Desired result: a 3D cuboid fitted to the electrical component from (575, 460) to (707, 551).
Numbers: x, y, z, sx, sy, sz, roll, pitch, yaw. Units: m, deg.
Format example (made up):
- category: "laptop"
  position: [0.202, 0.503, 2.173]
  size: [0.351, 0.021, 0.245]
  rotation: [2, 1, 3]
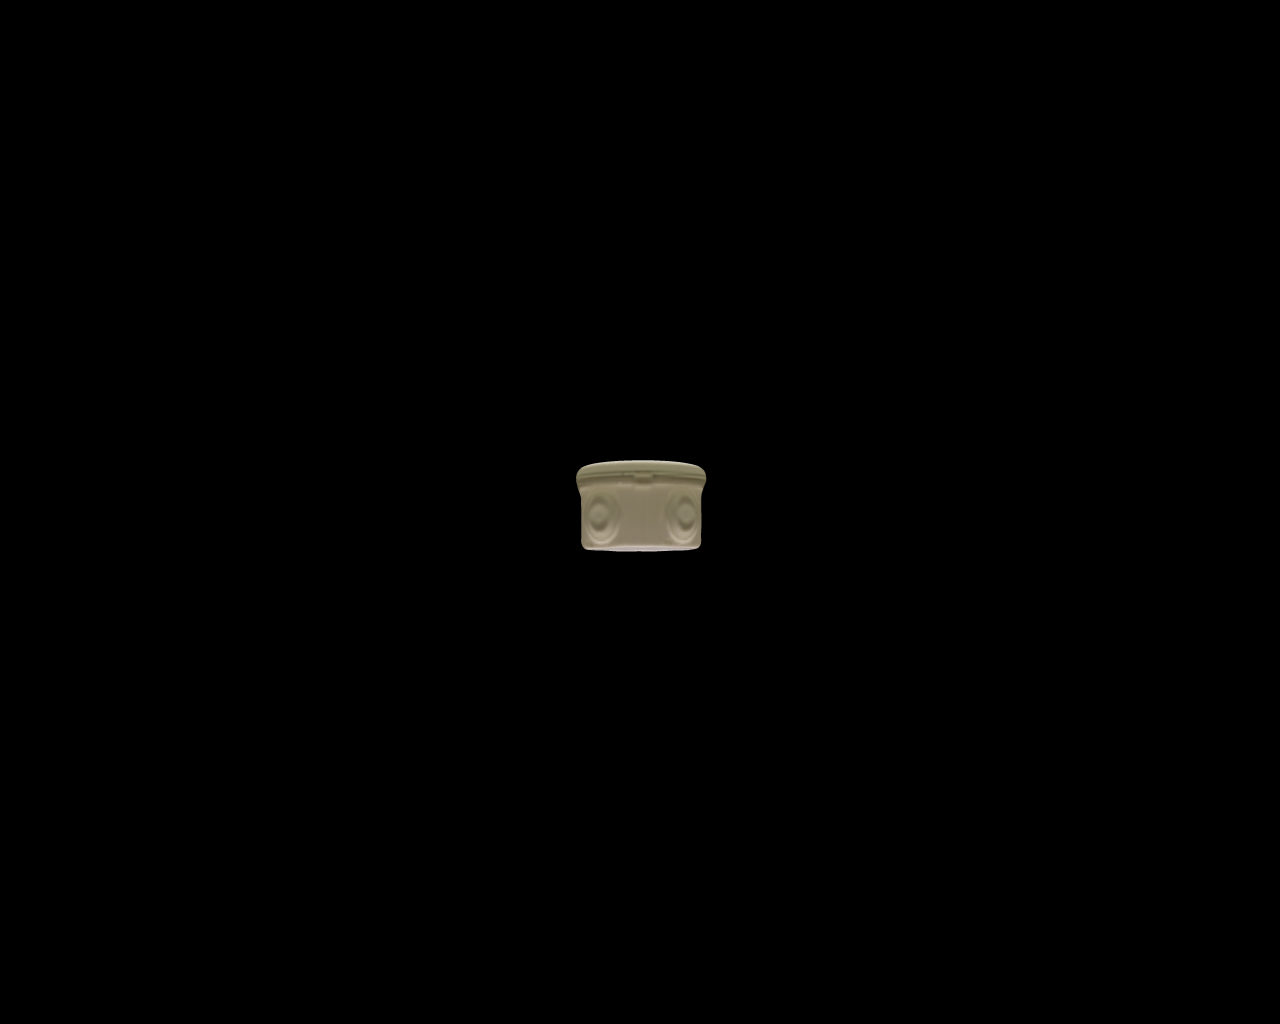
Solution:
- category: "electrical component"
  position: [0.001, -0.003, 0.650]
  size: [0.080, 0.051, 0.080]
  rotation: [0, -4, 0]
